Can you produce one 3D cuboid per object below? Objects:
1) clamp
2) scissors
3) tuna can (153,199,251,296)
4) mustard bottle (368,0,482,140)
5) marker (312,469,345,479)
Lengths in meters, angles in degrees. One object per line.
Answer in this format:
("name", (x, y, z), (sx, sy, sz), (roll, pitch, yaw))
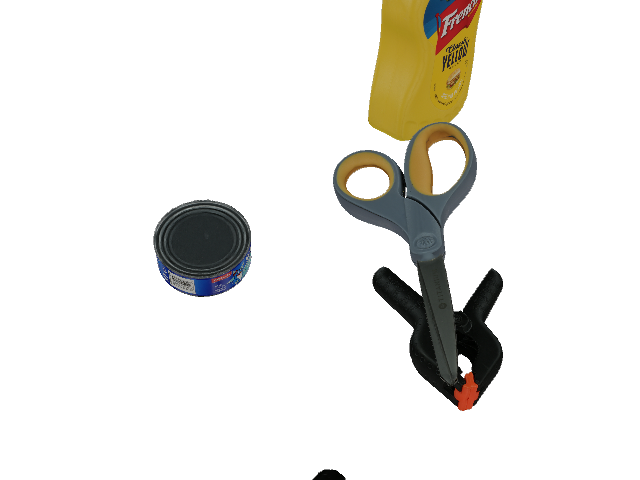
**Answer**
("clamp", (0.123, 0.077, 0.934), (0.120, 0.039, 0.171), (-9, 41, -9))
("scissors", (0.042, 0.001, 0.602), (0.096, 0.016, 0.201), (-3, 43, 20))
("tuna can", (-0.104, 0.007, 0.947), (0.086, 0.086, 0.034), (0, -37, -1))
("mustard bottle", (0.081, -0.170, 0.755), (0.058, 0.192, 0.096), (32, 49, 27))
("marker", (-0.022, 0.135, 0.473), (0.020, 0.020, 0.120), (0, 17, 32))
